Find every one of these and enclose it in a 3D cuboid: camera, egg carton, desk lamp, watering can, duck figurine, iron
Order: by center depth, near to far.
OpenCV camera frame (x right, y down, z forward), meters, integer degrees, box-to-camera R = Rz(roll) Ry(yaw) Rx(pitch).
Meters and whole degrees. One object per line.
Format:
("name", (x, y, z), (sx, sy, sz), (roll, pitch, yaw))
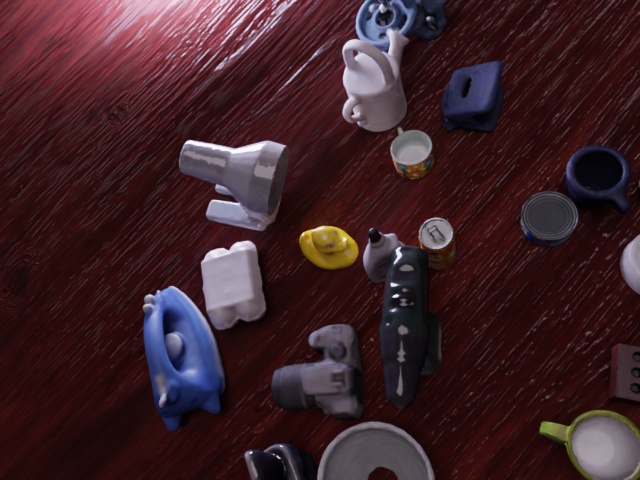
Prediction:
("camera", (-0.007, 0.209, 0.894), (0.136, 0.101, 0.143), (-8, 67, 12))
("iron", (-0.252, 0.174, 0.952), (0.118, 0.142, 0.258), (-24, 65, 5))
("duck figurine", (0.009, 0.004, 0.980), (0.104, 0.086, 0.077), (15, 73, 20))
("desk lamp", (-0.136, -0.096, 0.988), (0.202, 0.214, 0.118), (10, 72, 19))
("egg carton", (-0.150, 0.079, 1.002), (0.107, 0.069, 0.150), (-17, 65, 8))
("watering can", (0.095, -0.291, 1.014), (0.100, 0.194, 0.173), (10, 72, 19))

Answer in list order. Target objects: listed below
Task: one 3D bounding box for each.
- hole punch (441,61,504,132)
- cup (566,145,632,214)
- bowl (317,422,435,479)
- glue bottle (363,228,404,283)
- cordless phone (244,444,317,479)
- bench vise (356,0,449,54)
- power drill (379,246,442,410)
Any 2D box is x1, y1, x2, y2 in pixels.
("hole punch", (0.267, -0.254, 1.010), (0.101, 0.091, 0.109), (11, 72, 19))
("cup", (0.435, -0.078, 0.892), (0.091, 0.095, 0.117), (-29, 64, 3))
("bowl", (0.084, 0.352, 0.827), (0.167, 0.075, 0.167), (-5, 68, 13))
("glue bottle", (0.099, 0.018, 0.901), (0.078, 0.173, 0.037), (-22, 65, 6))
("cordless phone", (-0.059, 0.361, 0.801), (0.094, 0.185, 0.147), (-28, 64, 3))
("bench vise", (0.143, -0.446, 1.048), (0.207, 0.220, 0.121), (-45, 65, -5))
("power drill", (0.131, 0.135, 0.826), (0.075, 0.209, 0.229), (-2, 68, 15))
